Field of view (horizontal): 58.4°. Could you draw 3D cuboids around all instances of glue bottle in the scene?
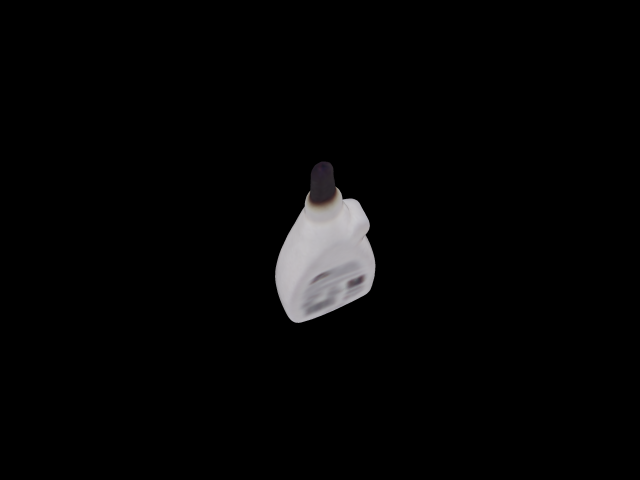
[{"bbox_3d":[0.004,0.001,0.400,0.078,0.173,0.037,-21,62,-11],"label":"glue bottle"}]
